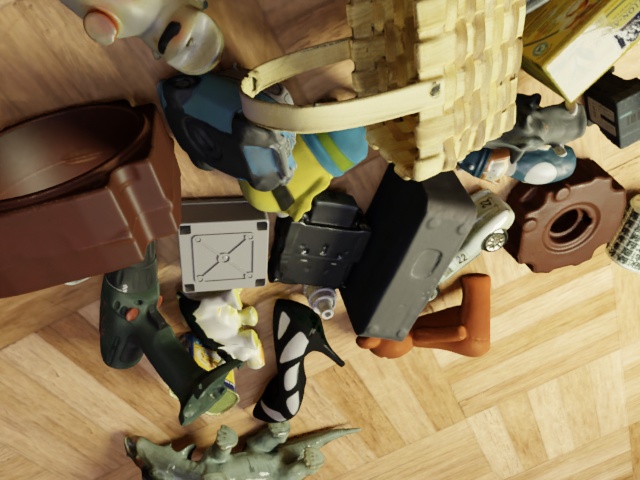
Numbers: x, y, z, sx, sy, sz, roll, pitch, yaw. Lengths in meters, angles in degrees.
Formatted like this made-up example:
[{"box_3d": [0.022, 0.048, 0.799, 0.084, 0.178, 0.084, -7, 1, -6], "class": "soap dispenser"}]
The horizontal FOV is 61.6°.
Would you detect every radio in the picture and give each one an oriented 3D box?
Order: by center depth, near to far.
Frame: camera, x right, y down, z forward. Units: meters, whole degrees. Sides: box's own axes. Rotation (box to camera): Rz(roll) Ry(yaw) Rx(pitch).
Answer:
[{"box_3d": [0.102, 0.013, 0.688, 0.073, 0.131, 0.229, 9, 123, -19], "class": "radio"}]

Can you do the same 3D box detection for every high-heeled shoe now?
[{"box_3d": [-0.072, 0.191, 0.825, 0.145, 0.086, 0.248, 41, 120, -11], "class": "high-heeled shoe"}]

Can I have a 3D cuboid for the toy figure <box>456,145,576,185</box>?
[{"box_3d": [0.247, -0.101, 0.688, 0.154, 0.058, 0.064, -2, 112, -9], "class": "toy figure"}]

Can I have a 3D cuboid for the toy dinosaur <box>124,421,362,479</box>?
[{"box_3d": [-0.130, 0.397, 0.936, 0.405, 0.131, 0.192, 9, 141, -30], "class": "toy dinosaur"}]

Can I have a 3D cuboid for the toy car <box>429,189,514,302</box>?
[{"box_3d": [0.176, 0.013, 0.746, 0.202, 0.074, 0.056, -41, 129, 16], "class": "toy car"}]

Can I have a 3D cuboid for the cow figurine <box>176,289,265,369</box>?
[{"box_3d": [-0.135, 0.127, 0.751, 0.098, 0.068, 0.167, -14, 126, 2], "class": "cow figurine"}]

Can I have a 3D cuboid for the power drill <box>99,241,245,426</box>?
[{"box_3d": [-0.192, 0.110, 0.654, 0.207, 0.086, 0.232, 38, 126, 11], "class": "power drill"}]

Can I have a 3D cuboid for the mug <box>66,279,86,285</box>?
[{"box_3d": [-0.282, 0.000, 0.608, 0.107, 0.081, 0.109, -28, 125, -5], "class": "mug"}]

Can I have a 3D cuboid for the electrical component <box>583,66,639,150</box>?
[{"box_3d": [0.371, -0.151, 0.645, 0.048, 0.119, 0.074, -27, 131, 6], "class": "electrical component"}]

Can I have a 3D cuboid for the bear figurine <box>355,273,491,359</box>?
[{"box_3d": [0.157, 0.117, 0.812, 0.196, 0.132, 0.120, 1, 170, 20], "class": "bear figurine"}]

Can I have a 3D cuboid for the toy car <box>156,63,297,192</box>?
[{"box_3d": [-0.079, -0.125, 0.544, 0.103, 0.162, 0.109, -51, 149, -27], "class": "toy car"}]

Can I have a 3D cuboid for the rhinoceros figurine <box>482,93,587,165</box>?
[{"box_3d": [0.205, -0.137, 0.616, 0.190, 0.112, 0.073, -2, 125, -4], "class": "rhinoceros figurine"}]

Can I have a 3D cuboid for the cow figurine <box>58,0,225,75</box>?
[{"box_3d": [-0.170, -0.213, 0.462, 0.195, 0.127, 0.085, 35, 112, -18], "class": "cow figurine"}]

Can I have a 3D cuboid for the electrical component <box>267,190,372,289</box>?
[{"box_3d": [-0.001, -0.002, 0.697, 0.115, 0.058, 0.134, 5, 126, -21], "class": "electrical component"}]

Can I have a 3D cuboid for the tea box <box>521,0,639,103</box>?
[{"box_3d": [0.292, -0.242, 0.568, 0.068, 0.098, 0.169, 31, 115, -32], "class": "tea box"}]

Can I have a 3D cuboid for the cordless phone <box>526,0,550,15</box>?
[{"box_3d": [0.147, -0.290, 0.486, 0.147, 0.089, 0.184, -22, 126, 41], "class": "cordless phone"}]

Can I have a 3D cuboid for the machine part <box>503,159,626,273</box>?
[{"box_3d": [0.349, -0.030, 0.773, 0.179, 0.056, 0.179, -8, 129, -10], "class": "machine part"}]

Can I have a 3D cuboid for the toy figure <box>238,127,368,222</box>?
[{"box_3d": [-0.011, -0.100, 0.606, 0.180, 0.082, 0.089, -35, 116, 18], "class": "toy figure"}]

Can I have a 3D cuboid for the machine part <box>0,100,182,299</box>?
[{"box_3d": [-0.238, -0.051, 0.501, 0.201, 0.201, 0.087, -13, 127, -5], "class": "machine part"}]
